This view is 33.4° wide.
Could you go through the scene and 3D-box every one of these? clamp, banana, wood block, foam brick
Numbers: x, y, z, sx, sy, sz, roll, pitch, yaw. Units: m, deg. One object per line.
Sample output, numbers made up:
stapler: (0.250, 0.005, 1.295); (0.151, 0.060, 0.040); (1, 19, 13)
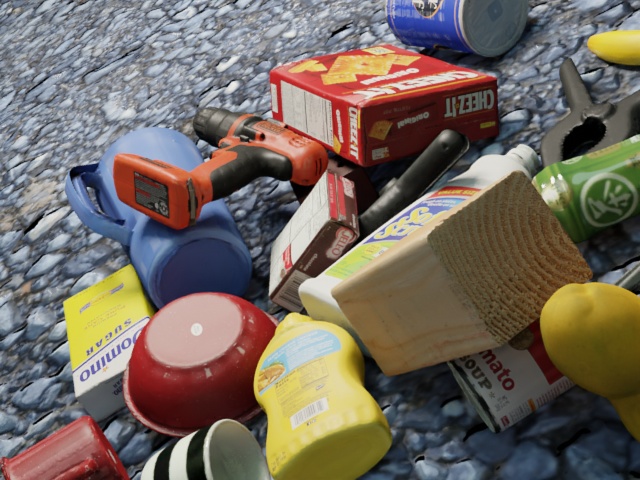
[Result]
clamp: (0.260, -0.113, 1.009); (0.165, 0.036, 0.209); (11, 51, 48)
banana: (0.354, -0.198, 1.055); (0.198, 0.037, 0.069); (-5, 23, 34)
wood block: (0.095, 0.032, 0.789); (0.090, 0.090, 0.206); (-34, -1, -21)
clamp: (0.079, -0.044, 1.010); (0.171, 0.039, 0.120); (-47, -11, 3)
foam brick: (0.015, -0.051, 1.112); (0.078, 0.051, 0.053); (-29, 31, 3)

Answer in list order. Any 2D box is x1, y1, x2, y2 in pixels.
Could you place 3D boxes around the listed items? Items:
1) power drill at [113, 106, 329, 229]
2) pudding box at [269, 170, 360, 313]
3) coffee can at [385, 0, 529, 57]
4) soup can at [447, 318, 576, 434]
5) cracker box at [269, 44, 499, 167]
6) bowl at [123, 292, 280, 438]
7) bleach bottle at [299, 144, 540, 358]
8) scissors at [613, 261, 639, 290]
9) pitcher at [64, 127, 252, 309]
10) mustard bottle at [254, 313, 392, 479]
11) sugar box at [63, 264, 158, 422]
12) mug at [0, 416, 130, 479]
power drill: (-0.113, -0.082, 1.079); (0.185, 0.057, 0.187); (22, 36, 38)
pudding box: (-0.007, 0.001, 1.023); (0.114, 0.039, 0.090); (-51, 21, 28)
coffee can: (0.159, -0.273, 1.255); (0.102, 0.102, 0.141); (-43, 33, -19)
soup can: (0.153, 0.088, 0.788); (0.102, 0.068, 0.068); (-33, 32, -2)
cracker box: (0.063, -0.151, 1.141); (0.164, 0.072, 0.214); (-15, 24, -23)
bowl: (-0.107, 0.098, 0.963); (0.162, 0.055, 0.162); (-8, 42, 7)
bleach bottle: (0.103, -0.003, 0.964); (0.250, 0.068, 0.103); (-42, 34, -21)
scissors: (0.297, -0.034, 0.835); (0.202, 0.096, 0.016); (-24, -4, 7)
pitcher: (-0.166, -0.018, 1.138); (0.149, 0.145, 0.243); (-32, 34, -3)
mustard bottle: (-0.007, 0.120, 0.884); (0.096, 0.058, 0.192); (-32, 32, 8)
sugar box: (-0.209, 0.100, 1.094); (0.093, 0.048, 0.176); (-31, 30, 0)
mug: (-0.212, 0.202, 0.900); (0.081, 0.093, 0.117); (-31, -7, -10)
